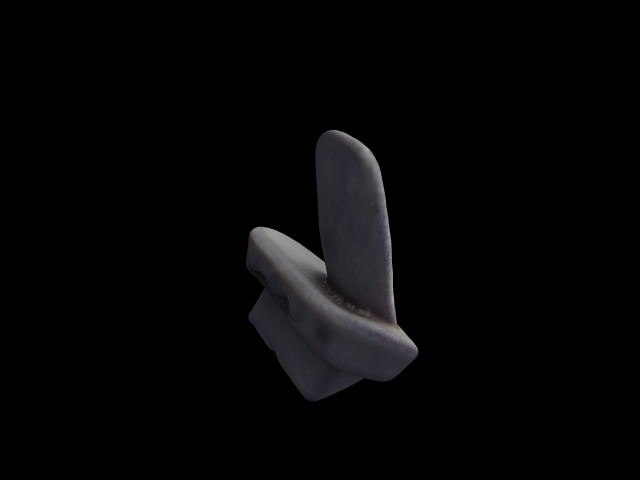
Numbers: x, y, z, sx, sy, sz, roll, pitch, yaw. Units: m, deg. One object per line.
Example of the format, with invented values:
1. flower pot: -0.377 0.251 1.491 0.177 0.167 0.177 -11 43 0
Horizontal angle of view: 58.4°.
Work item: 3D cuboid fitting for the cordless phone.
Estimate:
1. cordless phone: 0.004 0.001 0.400 0.094 0.185 0.147 -19 36 -29
